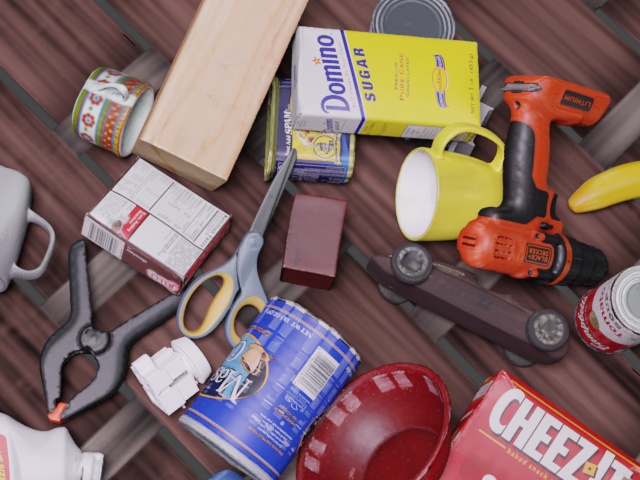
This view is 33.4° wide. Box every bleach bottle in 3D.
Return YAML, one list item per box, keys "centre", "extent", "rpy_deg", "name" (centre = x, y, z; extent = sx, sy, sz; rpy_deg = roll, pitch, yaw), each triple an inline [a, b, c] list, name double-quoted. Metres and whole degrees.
- centre: [-0.317, 0.183, 0.940]
  extent: [0.250, 0.068, 0.102]
  rpy_deg: [7, 75, -6]
  name: "bleach bottle"

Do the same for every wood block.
- centre: [-0.094, -0.162, 1.017]
  extent: [0.090, 0.091, 0.206]
  rpy_deg: [26, 80, -12]
  name: "wood block"

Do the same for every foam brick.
- centre: [-0.007, 0.001, 1.020]
  extent: [0.053, 0.051, 0.078]
  rpy_deg: [11, 74, -1]
  name: "foam brick"

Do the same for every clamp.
- centre: [-0.196, 0.093, 0.987]
  extent: [0.120, 0.039, 0.171]
  rpy_deg: [15, 74, 1]
  name: "clamp"

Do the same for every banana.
- centre: [0.349, -0.049, 1.071]
  extent: [0.197, 0.037, 0.069]
  rpy_deg: [8, 74, -3]
  name: "banana"

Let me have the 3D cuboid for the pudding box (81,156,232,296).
- centre: [-0.153, -0.014, 1.006]
  extent: [0.113, 0.039, 0.090]
  rpy_deg: [34, 54, 2]
  name: "pudding box"

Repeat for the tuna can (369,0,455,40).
- centre: [0.093, -0.213, 1.095]
  extent: [0.086, 0.034, 0.086]
  rpy_deg: [1, 75, -5]
  name: "tuna can"

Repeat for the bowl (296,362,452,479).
- centre: [0.059, 0.189, 0.945]
  extent: [0.162, 0.162, 0.055]
  rpy_deg: [-51, 122, -15]
  name: "bowl"

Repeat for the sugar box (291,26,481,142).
- centre: [0.062, -0.148, 1.017]
  extent: [0.176, 0.048, 0.093]
  rpy_deg: [3, 73, -12]
  name: "sugar box"

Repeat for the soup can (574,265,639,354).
- centre: [0.288, 0.066, 1.002]
  extent: [0.068, 0.102, 0.068]
  rpy_deg: [1, 75, -5]
  name: "soup can"

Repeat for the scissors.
- centre: [-0.053, 0.020, 1.005]
  extent: [0.096, 0.016, 0.201]
  rpy_deg: [41, 84, -14]
  name: "scissors"

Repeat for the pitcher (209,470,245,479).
- centre: [-0.015, 0.300, 0.894]
  extent: [0.243, 0.145, 0.149]
  rpy_deg: [37, 81, 9]
  name: "pitcher"

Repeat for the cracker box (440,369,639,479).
- centre: [0.169, 0.250, 0.958]
  extent: [0.164, 0.072, 0.213]
  rpy_deg: [35, 75, 5]
  name: "cracker box"

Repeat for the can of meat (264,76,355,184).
- centre: [-0.010, -0.107, 1.046]
  extent: [0.084, 0.057, 0.102]
  rpy_deg: [4, 75, -6]
  name: "can of meat"

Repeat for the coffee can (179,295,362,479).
- centre: [-0.044, 0.136, 0.954]
  extent: [0.103, 0.103, 0.140]
  rpy_deg: [36, 75, 5]
  name: "coffee can"

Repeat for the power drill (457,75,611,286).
- centre: [0.218, -0.051, 1.000]
  extent: [0.184, 0.057, 0.187]
  rpy_deg: [10, 90, -37]
  name: "power drill"
